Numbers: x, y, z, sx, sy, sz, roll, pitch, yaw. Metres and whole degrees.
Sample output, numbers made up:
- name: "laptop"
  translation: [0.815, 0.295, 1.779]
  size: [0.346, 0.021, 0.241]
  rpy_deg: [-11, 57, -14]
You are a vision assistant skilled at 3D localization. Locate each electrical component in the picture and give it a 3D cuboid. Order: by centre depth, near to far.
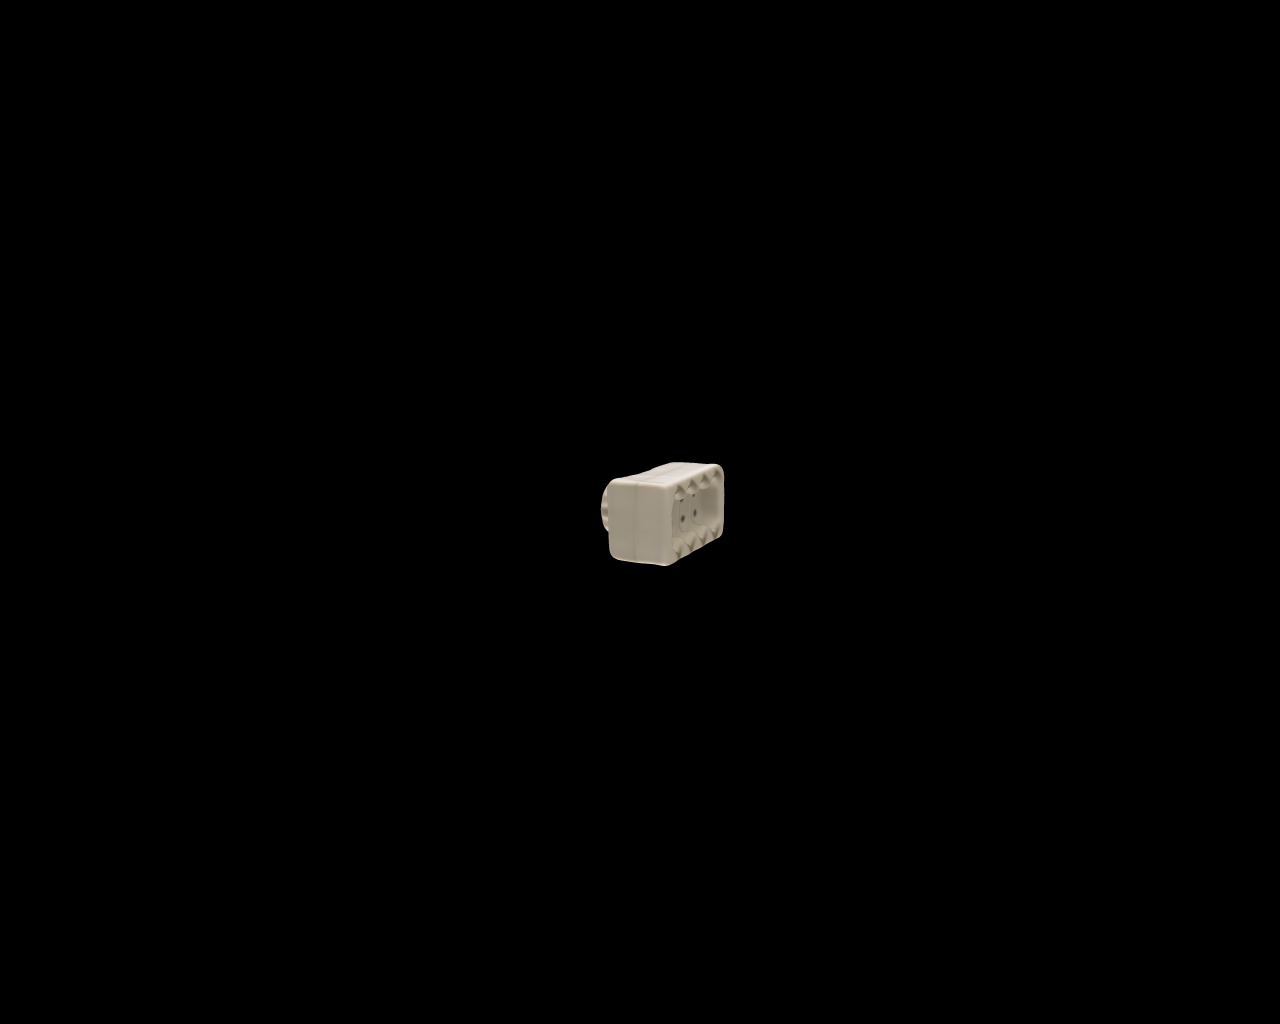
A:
- name: "electrical component"
  translation: [0.001, -0.003, 0.650]
  size: [0.076, 0.047, 0.083]
  rpy_deg: [6, 13, 27]
